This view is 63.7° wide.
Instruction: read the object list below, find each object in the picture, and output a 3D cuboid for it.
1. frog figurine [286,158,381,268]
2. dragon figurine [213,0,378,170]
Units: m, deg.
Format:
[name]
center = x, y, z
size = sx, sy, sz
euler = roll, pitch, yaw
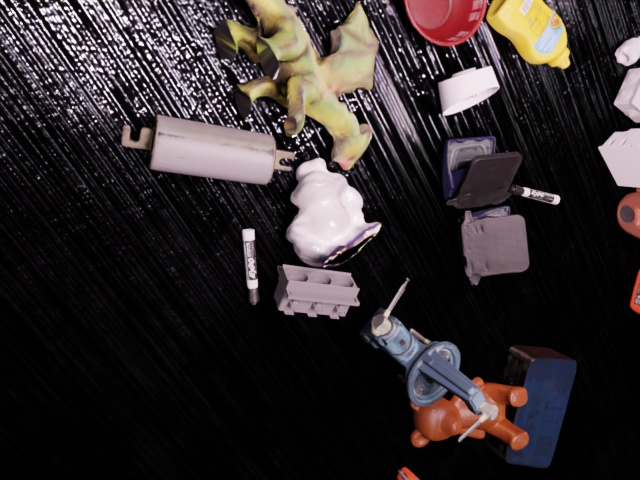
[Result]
[frog figurine]
center = 0.002, -0.041, 0.813
size = 0.138, 0.121, 0.161
euler = -35, 74, -5
[dragon figurine]
center = -0.015, -0.293, 0.772
size = 0.245, 0.122, 0.405
euler = -26, 110, -35
